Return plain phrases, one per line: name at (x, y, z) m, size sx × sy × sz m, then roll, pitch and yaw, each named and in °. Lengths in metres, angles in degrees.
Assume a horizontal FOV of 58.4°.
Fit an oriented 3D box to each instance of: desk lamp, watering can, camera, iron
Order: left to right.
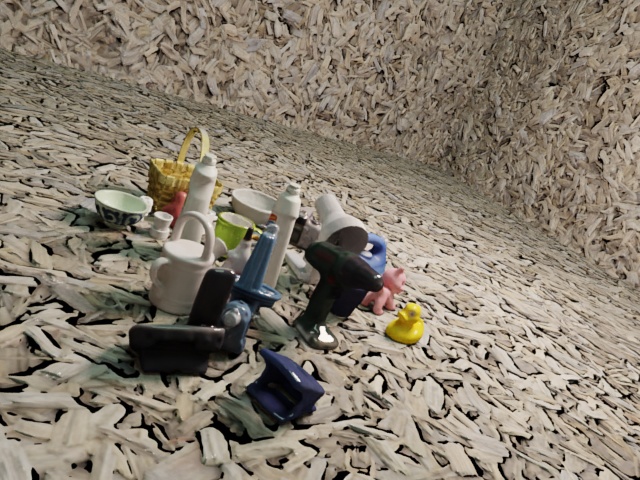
watering can at (-0.251, 0.034, 1.099) m, size 0.101 × 0.194 × 0.173 m, roll 22°, pitch 19°, yaw 4°
camera at (-0.037, -0.042, 1.673) m, size 0.143 × 0.101 × 0.137 m, roll 23°, pitch 19°, yaw 5°
desk lamp at (0.013, 0.005, 1.425) m, size 0.118 × 0.213 × 0.202 m, roll 9°, pitch 23°, yaw -32°
iron at (0.121, 0.037, 1.560) m, size 0.118 × 0.141 × 0.259 m, roll 35°, pitch 23°, yaw 34°

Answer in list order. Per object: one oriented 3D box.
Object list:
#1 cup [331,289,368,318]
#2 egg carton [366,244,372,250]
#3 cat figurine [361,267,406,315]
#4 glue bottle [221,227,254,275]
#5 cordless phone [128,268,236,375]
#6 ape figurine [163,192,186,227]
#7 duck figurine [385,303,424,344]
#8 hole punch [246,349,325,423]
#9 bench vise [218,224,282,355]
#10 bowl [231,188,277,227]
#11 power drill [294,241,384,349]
cup at (0.052, 0.123, 1.328) m, size 0.092 × 0.095 × 0.117 m, roll 4°, pitch 25°, yaw -40°
egg carton at (0.101, 0.015, 1.710) m, size 0.107 × 0.069 × 0.150 m, roll 24°, pitch 19°, yaw 8°
cat figurine at (0.171, 0.116, 1.439) m, size 0.067 × 0.118 × 0.128 m, roll 31°, pitch 21°, yaw 26°
glue bottle at (-0.168, 0.051, 1.174) m, size 0.078 × 0.173 × 0.037 m, roll 5°, pitch 25°, yaw -39°
cordless phone at (-0.218, 0.117, 0.923) m, size 0.148 × 0.185 × 0.093 m, roll 7°, pitch 23°, yaw -35°
ape figurine at (-0.357, -0.080, 1.453) m, size 0.078 × 0.092 × 0.076 m, roll 13°, pitch 21°, yaw -22°
duck figurine at (0.209, 0.188, 1.333) m, size 0.105 × 0.086 × 0.077 m, roll 4°, pitch 26°, yaw -41°
hole punch at (-0.051, 0.229, 0.942) m, size 0.108 × 0.091 × 0.101 m, roll 34°, pitch 23°, yaw 34°
bench vise at (-0.118, 0.089, 1.052) m, size 0.122 × 0.220 × 0.207 m, roll 15°, pitch 20°, yaw -16°
bowl at (-0.187, -0.084, 1.668) m, size 0.167 × 0.075 × 0.167 m, roll 19°, pitch 19°, yaw -7°
power drill at (0.028, 0.111, 1.163) m, size 0.076 × 0.208 × 0.228 m, roll 6°, pitch 24°, yaw -36°
